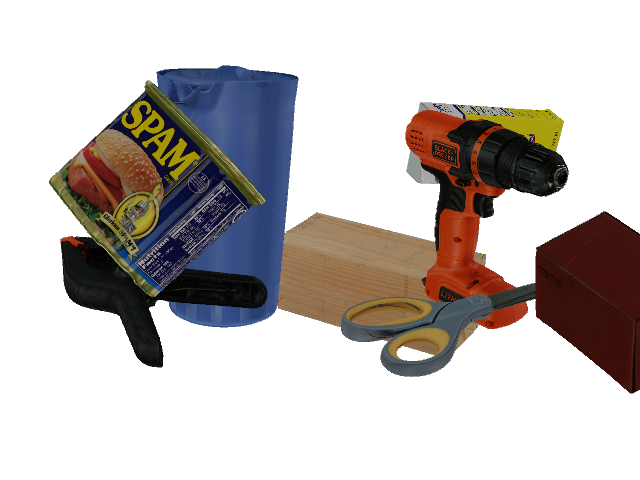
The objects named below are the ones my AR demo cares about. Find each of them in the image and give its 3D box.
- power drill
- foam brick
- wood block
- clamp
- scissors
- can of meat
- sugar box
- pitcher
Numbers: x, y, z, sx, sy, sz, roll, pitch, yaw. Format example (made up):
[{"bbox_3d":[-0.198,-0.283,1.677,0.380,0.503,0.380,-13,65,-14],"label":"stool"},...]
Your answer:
[{"bbox_3d":[0.152,-0.018,0.976,0.057,0.188,0.185,-18,28,-29],"label":"power drill"},{"bbox_3d":[0.158,0.031,0.568,0.051,0.053,0.078,-25,41,-19],"label":"foam brick"},{"bbox_3d":[0.063,0.046,1.155,0.206,0.091,0.090,15,28,26],"label":"wood block"},{"bbox_3d":[-0.127,0.033,0.805,0.120,0.039,0.172,-17,35,-40],"label":"clamp"},{"bbox_3d":[0.117,0.062,0.796,0.201,0.016,0.096,-5,32,-10],"label":"scissors"},{"bbox_3d":[-0.095,-0.030,0.609,0.102,0.084,0.057,45,-3,37],"label":"can of meat"},{"bbox_3d":[0.199,-0.114,1.293,0.176,0.093,0.048,-1,27,-20],"label":"sugar box"},{"bbox_3d":[-0.086,-0.048,1.038,0.149,0.243,0.145,-2,15,-17],"label":"pitcher"}]
